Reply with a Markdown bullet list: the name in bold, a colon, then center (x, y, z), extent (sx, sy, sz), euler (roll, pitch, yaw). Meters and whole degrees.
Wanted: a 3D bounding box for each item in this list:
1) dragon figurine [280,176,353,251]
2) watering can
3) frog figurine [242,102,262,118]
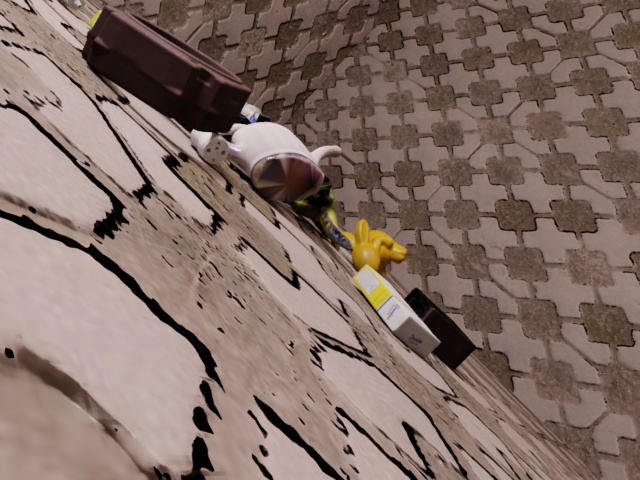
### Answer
- **dragon figurine**: center (0.004, -0.063, 1.251), extent (0.418, 0.122, 0.238), euler (58, 4, 37)
- **watering can**: center (-0.059, -0.170, 1.068), extent (0.347, 0.102, 0.229), euler (4, 35, -33)
- **frog figurine**: center (-0.247, -0.341, 1.503), extent (0.160, 0.125, 0.134), euler (20, -46, 13)
